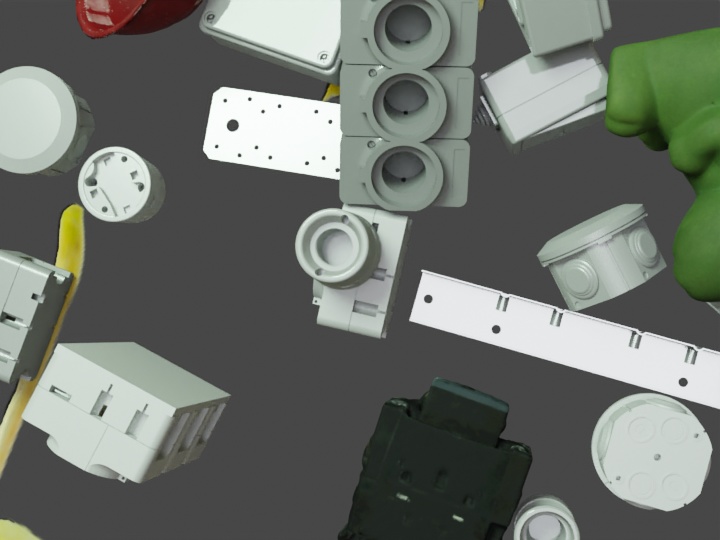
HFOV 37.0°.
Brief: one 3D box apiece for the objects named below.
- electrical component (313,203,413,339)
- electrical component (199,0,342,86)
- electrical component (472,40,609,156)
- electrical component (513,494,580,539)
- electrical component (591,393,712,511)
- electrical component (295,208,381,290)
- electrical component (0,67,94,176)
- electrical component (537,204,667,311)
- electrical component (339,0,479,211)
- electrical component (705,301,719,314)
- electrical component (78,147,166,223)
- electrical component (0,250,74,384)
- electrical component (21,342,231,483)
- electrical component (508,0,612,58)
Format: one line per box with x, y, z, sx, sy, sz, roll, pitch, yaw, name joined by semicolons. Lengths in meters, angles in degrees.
0.000;0.000;0.785;0.056;0.050;0.089;13;89;8;electrical component
-0.047;-0.206;0.796;0.109;0.056;0.108;21;91;8;electrical component
0.128;-0.120;0.768;0.096;0.062;0.061;-27;85;5;electrical component
0.131;0.184;0.758;0.045;0.055;0.045;0;88;7;electrical component
0.205;0.128;0.753;0.080;0.051;0.080;0;88;7;electrical component
-0.016;-0.015;0.736;0.055;0.047;0.055;0;87;8;electrical component
-0.247;-0.111;0.820;0.080;0.051;0.080;0;88;7;electrical component
0.169;-0.010;0.750;0.080;0.080;0.051;-27;90;5;electrical component
0.032;-0.122;0.745;0.089;0.061;0.150;2;115;2;electrical component
0.345;0.040;0.735;0.186;0.060;0.105;42;93;7;electrical component
-0.177;-0.062;0.811;0.055;0.047;0.055;0;88;7;electrical component
-0.266;0.034;0.817;0.056;0.050;0.089;21;90;7;electrical component
-0.159;0.098;0.750;0.089;0.150;0.061;27;90;7;electrical component
0.121;-0.217;0.718;0.056;0.108;0.108;-17;129;7;electrical component
